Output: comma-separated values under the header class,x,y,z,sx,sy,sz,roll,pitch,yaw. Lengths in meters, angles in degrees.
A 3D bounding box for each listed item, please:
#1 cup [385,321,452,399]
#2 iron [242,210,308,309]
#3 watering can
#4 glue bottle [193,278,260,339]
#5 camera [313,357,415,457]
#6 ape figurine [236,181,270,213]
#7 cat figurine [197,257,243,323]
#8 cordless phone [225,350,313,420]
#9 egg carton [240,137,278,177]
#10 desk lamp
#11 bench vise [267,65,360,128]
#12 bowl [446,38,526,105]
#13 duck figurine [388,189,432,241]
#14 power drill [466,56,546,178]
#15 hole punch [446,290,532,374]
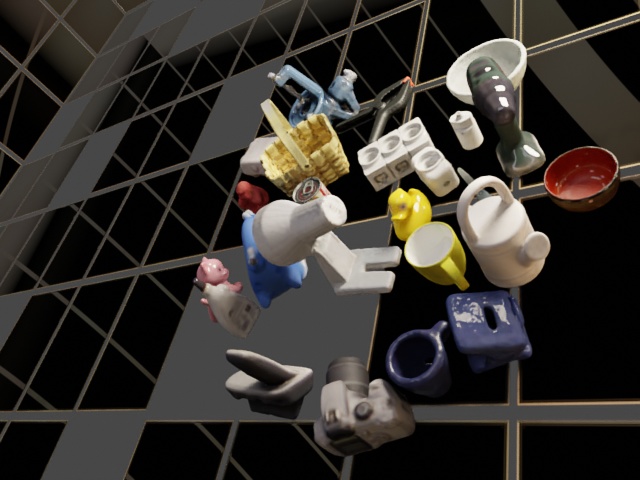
class,x,y,z,sx,sy,sz,roll,pitch,yaw
cup,0.164,0.182,0.849,0.118,0.095,0.091,-49,40,-10
iron,-0.121,0.011,1.198,0.118,0.142,0.257,-33,40,10
watering can,0.272,-0.017,0.866,0.172,0.195,0.101,10,61,44
glue bottle,-0.190,0.123,1.126,0.037,0.174,0.078,7,59,42
camera,0.055,0.241,0.878,0.143,0.101,0.136,-24,42,19
ape figurine,-0.168,-0.105,1.382,0.076,0.092,0.077,-51,40,-11
cat figurine,-0.227,0.096,1.224,0.067,0.118,0.128,-19,45,25
cordless phone,-0.112,0.221,0.964,0.147,0.186,0.094,-7,50,34
egg carton,-0.135,-0.209,1.467,0.149,0.070,0.107,4,57,41
desk lamp,0.010,0.004,1.043,0.202,0.214,0.118,-8,50,34
bench vise,-0.019,-0.360,1.394,0.207,0.220,0.121,-49,40,-9
bowl,0.352,-0.333,1.185,0.167,0.075,0.167,-22,43,22
duck figurine,0.162,-0.062,1.081,0.077,0.086,0.104,-3,53,37
power drill,0.320,-0.212,0.995,0.075,0.209,0.229,-25,42,19
hole punch,0.246,0.124,0.839,0.101,0.091,0.108,-24,42,20
